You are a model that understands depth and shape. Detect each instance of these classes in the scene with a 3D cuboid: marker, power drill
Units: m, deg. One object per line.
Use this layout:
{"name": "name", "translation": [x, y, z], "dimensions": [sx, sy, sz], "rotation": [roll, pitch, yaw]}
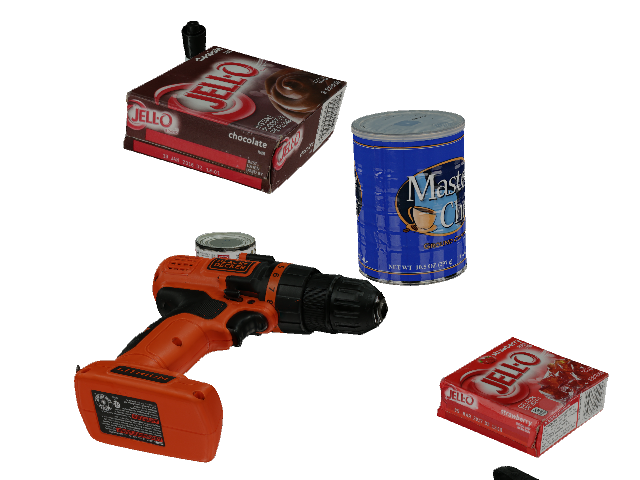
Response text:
{"name": "marker", "translation": [-0.098, -0.121, 0.853], "dimensions": [0.020, 0.121, 0.020], "rotation": [1, 43, -1]}
{"name": "power drill", "translation": [-0.065, 0.073, 0.738], "dimensions": [0.185, 0.057, 0.187], "rotation": [4, 28, 24]}

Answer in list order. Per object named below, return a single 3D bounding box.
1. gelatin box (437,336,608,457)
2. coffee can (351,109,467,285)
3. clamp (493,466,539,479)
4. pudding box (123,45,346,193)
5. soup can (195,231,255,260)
{"name": "gelatin box", "translation": [0.129, 0.097, 0.678], "dimensions": [0.073, 0.030, 0.089], "rotation": [20, 26, 37]}
{"name": "coffee can", "translation": [0.083, -0.042, 0.984], "dimensions": [0.103, 0.140, 0.103], "rotation": [-3, 18, 1]}
{"name": "clamp", "translation": [0.218, 0.245, 0.828], "dimensions": [0.210, 0.036, 0.164], "rotation": [0, 33, 26]}
{"name": "pudding box", "translation": [-0.046, -0.072, 0.606], "dimensions": [0.090, 0.039, 0.113], "rotation": [18, 26, 13]}
{"name": "soup can", "translation": [-0.105, 0.047, 1.176], "dimensions": [0.068, 0.102, 0.068], "rotation": [1, 17, -1]}
